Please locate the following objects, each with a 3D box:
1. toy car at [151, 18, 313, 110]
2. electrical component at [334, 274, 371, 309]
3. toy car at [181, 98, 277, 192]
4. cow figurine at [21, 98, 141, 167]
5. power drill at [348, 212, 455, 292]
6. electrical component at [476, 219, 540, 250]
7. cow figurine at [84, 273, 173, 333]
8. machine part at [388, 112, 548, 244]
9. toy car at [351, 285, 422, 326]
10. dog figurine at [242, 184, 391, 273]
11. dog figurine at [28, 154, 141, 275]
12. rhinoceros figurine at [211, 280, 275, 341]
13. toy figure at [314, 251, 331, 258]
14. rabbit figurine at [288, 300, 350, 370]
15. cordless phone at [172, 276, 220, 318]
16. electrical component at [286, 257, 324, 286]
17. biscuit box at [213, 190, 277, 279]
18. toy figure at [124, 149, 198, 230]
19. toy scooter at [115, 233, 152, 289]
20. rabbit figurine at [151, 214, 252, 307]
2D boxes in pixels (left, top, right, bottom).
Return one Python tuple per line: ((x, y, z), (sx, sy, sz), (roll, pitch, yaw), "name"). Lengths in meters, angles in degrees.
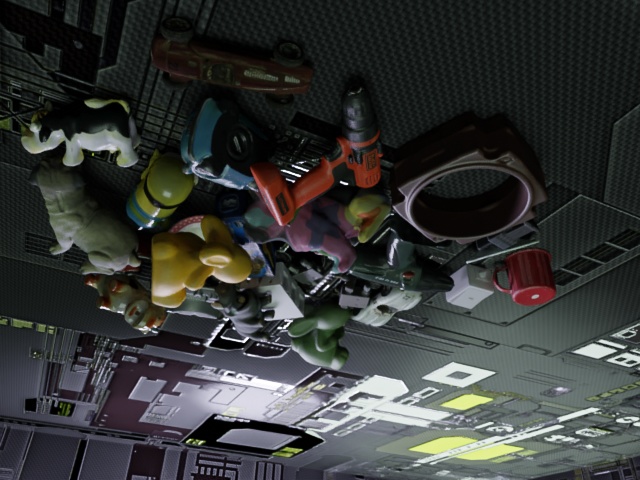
((-0.110, -0.216, 0.678), (0.202, 0.053, 0.089), (11, 142, -10), "toy car")
((0.069, 0.111, 1.155), (0.078, 0.045, 0.102), (3, 146, 3), "electrical component")
((-0.142, -0.133, 0.772), (0.103, 0.109, 0.161), (9, 172, 37), "toy car")
((-0.346, -0.159, 0.761), (0.167, 0.068, 0.098), (1, 140, -4), "cow figurine")
((0.176, 0.027, 1.006), (0.232, 0.086, 0.207), (10, 153, -6), "power drill")
((0.306, -0.027, 0.913), (0.047, 0.075, 0.119), (26, 143, -33), "electrical component")
((-0.386, 0.119, 1.091), (0.127, 0.195, 0.085), (31, 93, -47), "cow figurine")
((0.224, -0.083, 0.822), (0.201, 0.087, 0.201), (-25, 139, 34), "machine part")
((0.144, 0.143, 1.189), (0.073, 0.056, 0.201), (20, 142, -24), "toy car")
((-0.018, -0.050, 0.872), (0.219, 0.191, 0.108), (35, 178, -5), "dog figurine")
((-0.374, -0.040, 0.881), (0.172, 0.121, 0.190), (16, 144, -4), "dog figurine")
((-0.155, 0.139, 1.083), (0.112, 0.073, 0.190), (6, 149, 15), "rhinoceros figurine")
((-0.002, -0.002, 0.983), (0.154, 0.064, 0.057), (26, 102, -38), "toy figure")
((0.005, 0.198, 1.261), (0.159, 0.121, 0.170), (16, 126, -8), "rabbit figurine")
((-0.244, 0.071, 1.106), (0.147, 0.089, 0.184), (10, 135, -12), "cordless phone")
((-0.023, 0.067, 1.118), (0.063, 0.021, 0.094), (-22, 139, 31), "electrical component")
((-0.133, -0.006, 0.980), (0.059, 0.063, 0.202), (-5, 146, 10), "biscuit box")
((-0.261, -0.069, 0.870), (0.082, 0.089, 0.180), (24, 140, -32), "toy figure")
((-0.352, 0.039, 1.037), (0.184, 0.075, 0.135), (4, 130, -13), "toy scooter")
((-0.197, 0.028, 0.912), (0.173, 0.122, 0.162), (7, 141, -19), "rabbit figurine")
